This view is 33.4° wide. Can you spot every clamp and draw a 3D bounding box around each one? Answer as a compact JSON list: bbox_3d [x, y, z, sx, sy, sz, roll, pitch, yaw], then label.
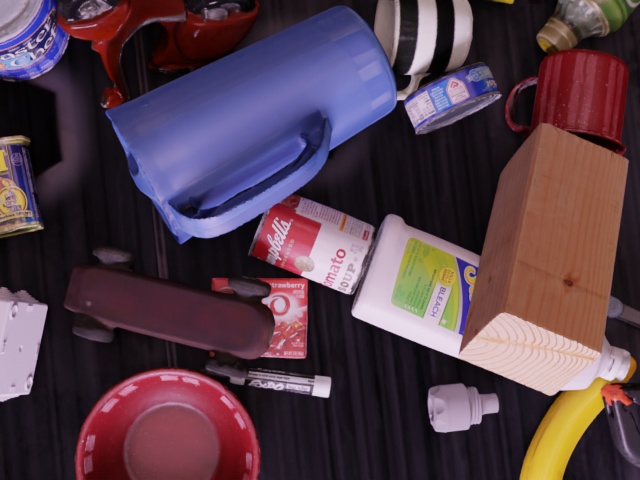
[{"bbox_3d":[0.334,0.181,0.987,0.120,0.039,0.171,-46,106,-13],"label":"clamp"}]

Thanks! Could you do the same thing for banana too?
[{"bbox_3d":[0.231,0.190,0.993,0.069,0.037,0.198,24,86,-21],"label":"banana"}]

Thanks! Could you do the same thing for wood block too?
[{"bbox_3d":[0.195,0.013,0.918,0.090,0.090,0.206,23,55,-5],"label":"wood block"}]

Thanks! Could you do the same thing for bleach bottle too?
[{"bbox_3d":[0.161,0.066,0.971,0.251,0.068,0.102,20,77,0],"label":"bleach bottle"}]

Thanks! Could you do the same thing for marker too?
[{"bbox_3d":[-0.051,0.128,0.985,0.121,0.020,0.020,8,85,-3],"label":"marker"}]

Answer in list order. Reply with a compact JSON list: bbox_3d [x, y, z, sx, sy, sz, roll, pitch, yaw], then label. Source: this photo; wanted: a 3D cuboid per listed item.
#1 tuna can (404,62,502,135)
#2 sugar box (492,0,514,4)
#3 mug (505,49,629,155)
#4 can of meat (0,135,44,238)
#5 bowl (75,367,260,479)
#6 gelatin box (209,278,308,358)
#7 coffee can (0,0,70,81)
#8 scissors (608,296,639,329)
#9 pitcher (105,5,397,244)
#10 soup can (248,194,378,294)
[{"bbox_3d":[0.121,-0.130,0.982,0.086,0.086,0.034,-23,86,-5],"label":"tuna can"},{"bbox_3d":[0.103,-0.282,0.999,0.176,0.048,0.093,11,88,9],"label":"sugar box"},{"bbox_3d":[0.230,-0.126,0.995,0.117,0.093,0.081,4,79,32],"label":"mug"},{"bbox_3d":[-0.306,-0.042,0.962,0.102,0.057,0.084,-12,90,-4],"label":"can of meat"},{"bbox_3d":[-0.134,0.194,0.956,0.162,0.055,0.162,0,86,-4],"label":"bowl"},{"bbox_3d":[-0.057,0.072,0.983,0.089,0.030,0.073,1,86,-4],"label":"gelatin box"},{"bbox_3d":[-0.280,-0.204,0.932,0.102,0.140,0.103,0,86,-4],"label":"coffee can"},{"bbox_3d":[0.258,0.074,1.010,0.202,0.016,0.096,40,86,1],"label":"scissors"},{"bbox_3d":[-0.052,-0.103,0.944,0.242,0.145,0.149,-29,89,-8],"label":"pitcher"},{"bbox_3d":[-0.006,0.001,0.972,0.102,0.068,0.068,22,85,-2],"label":"soup can"}]
